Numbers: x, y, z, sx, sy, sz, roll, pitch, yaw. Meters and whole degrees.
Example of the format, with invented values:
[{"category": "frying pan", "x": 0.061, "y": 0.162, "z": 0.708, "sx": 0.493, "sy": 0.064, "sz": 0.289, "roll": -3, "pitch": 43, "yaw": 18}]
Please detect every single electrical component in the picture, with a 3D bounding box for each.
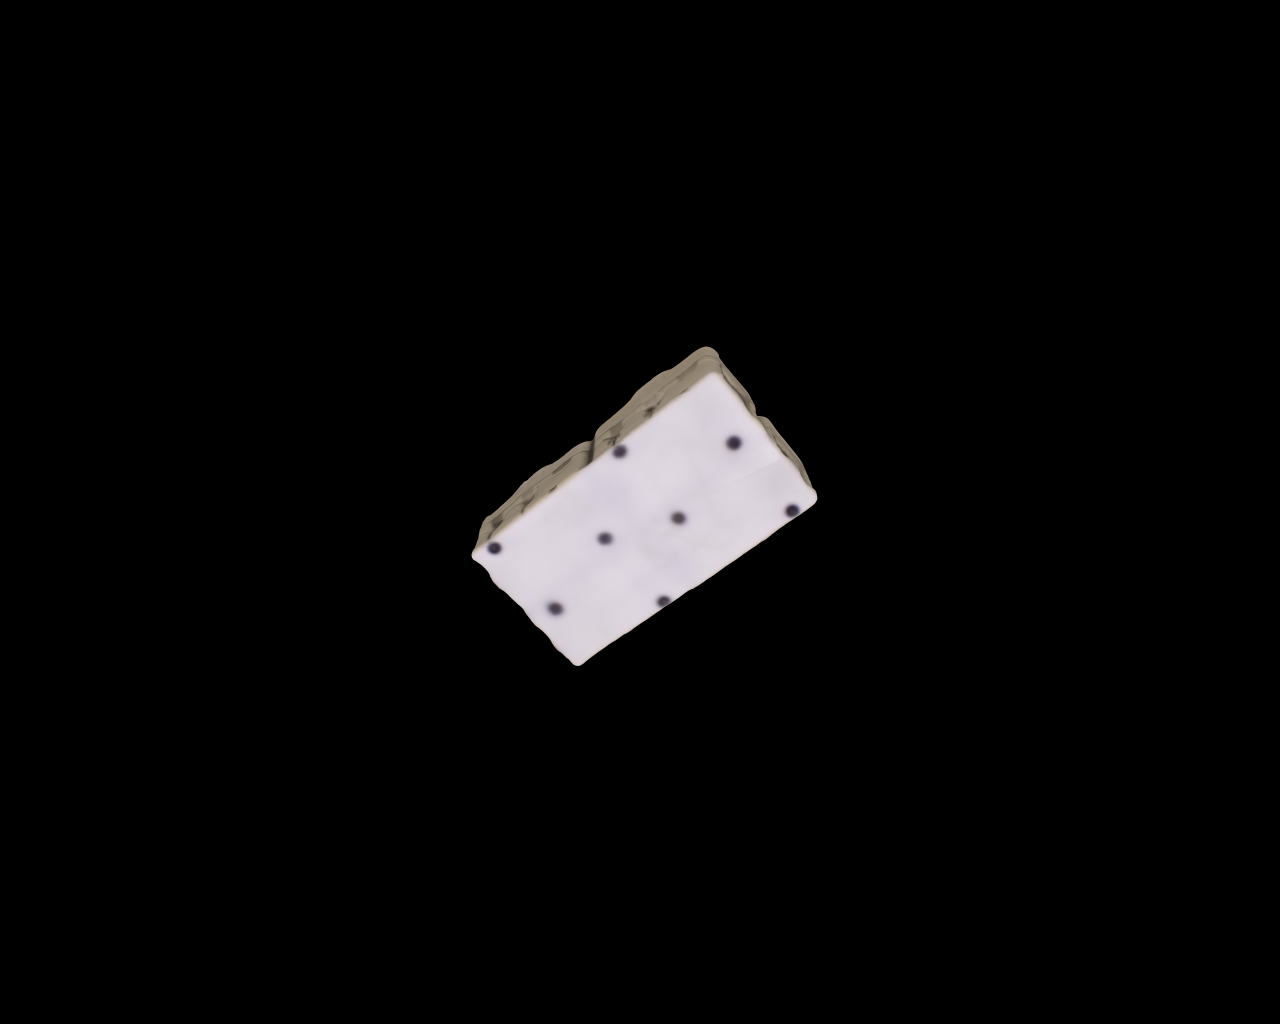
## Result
[{"category": "electrical component", "x": 0.001, "y": -0.003, "z": 0.650, "sx": 0.186, "sy": 0.105, "sz": 0.060, "roll": -36, "pitch": 19, "yaw": 15}]
